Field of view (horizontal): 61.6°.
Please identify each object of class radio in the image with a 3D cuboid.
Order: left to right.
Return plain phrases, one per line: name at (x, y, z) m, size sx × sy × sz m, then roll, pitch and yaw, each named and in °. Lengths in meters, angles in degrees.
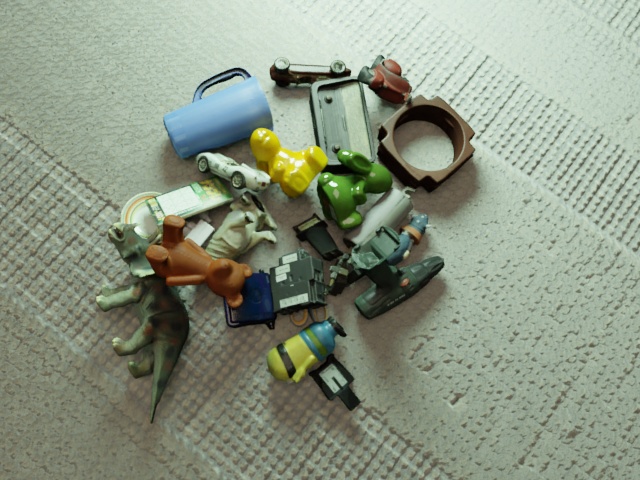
radio at (0.051, -0.276, 1.306) m, size 0.131 × 0.073 × 0.229 m, roll -7°, pitch 75°, yaw -6°

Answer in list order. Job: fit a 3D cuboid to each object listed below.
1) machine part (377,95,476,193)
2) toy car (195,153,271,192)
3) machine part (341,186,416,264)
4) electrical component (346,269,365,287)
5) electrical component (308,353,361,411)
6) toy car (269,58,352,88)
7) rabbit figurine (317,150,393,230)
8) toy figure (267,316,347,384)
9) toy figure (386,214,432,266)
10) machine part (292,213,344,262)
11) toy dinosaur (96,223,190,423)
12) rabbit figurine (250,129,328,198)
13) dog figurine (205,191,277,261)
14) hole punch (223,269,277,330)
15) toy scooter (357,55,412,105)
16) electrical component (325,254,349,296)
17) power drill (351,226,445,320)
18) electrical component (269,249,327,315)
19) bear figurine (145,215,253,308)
machine part at (0.254, -0.232, 1.302) m, size 0.201 × 0.087 × 0.201 m, roll -41°, pitch 83°, yaw -12°
toy car at (-0.202, -0.157, 1.227) m, size 0.202 × 0.073 × 0.056 m, roll 26°, pitch 104°, yaw 32°
machine part at (0.135, -0.039, 1.249) m, size 0.079 × 0.079 × 0.243 m, roll 40°, pitch 77°, yaw 7°
electrical component at (0.090, 0.073, 1.223) m, size 0.021 × 0.094 × 0.063 m, roll 50°, pitch 41°, yaw 12°
electrical component at (0.039, 0.312, 1.166) m, size 0.075 × 0.047 × 0.119 m, roll -42°, pitch 82°, yaw -12°
toy car at (-0.024, -0.406, 1.328) m, size 0.202 × 0.089 × 0.053 m, roll 3°, pitch 75°, yaw -4°
rabbit figurine at (0.080, -0.129, 1.228) m, size 0.170 × 0.121 × 0.159 m, roll -27°, pitch 112°, yaw -13°
toy figure at (-0.032, 0.233, 1.161) m, size 0.180 × 0.082 × 0.089 m, roll -41°, pitch 80°, yaw -5°
toy figure at (0.197, -0.001, 1.253) m, size 0.154 × 0.058 × 0.064 m, roll -42°, pitch 88°, yaw -17°
machine part at (-0.003, -0.004, 1.233) m, size 0.084 × 0.039 × 0.139 m, roll -29°, pitch 52°, yaw -17°
toy dinosaur at (-0.352, 0.160, 1.151) m, size 0.192 × 0.131 × 0.404 m, roll -24°, pitch 84°, yaw -9°
rabbit figurine at (-0.089, -0.187, 1.233) m, size 0.173 × 0.162 × 0.122 m, roll 39°, pitch 77°, yaw -16°
dog figurine at (-0.207, -0.009, 1.221) m, size 0.190 × 0.172 × 0.121 m, roll -34°, pitch 113°, yaw 15°
hole punch at (-0.156, 0.130, 1.183) m, size 0.116 × 0.092 × 0.142 m, roll -9°, pitch 73°, yaw -10°
toy scooter at (0.173, -0.384, 1.306) m, size 0.135 × 0.075 × 0.184 m, roll 31°, pitch 33°, yaw 5°
electrical component at (0.035, 0.085, 1.201) m, size 0.045 × 0.102 × 0.078 m, roll 10°, pitch 59°, yaw -10°
power drill at (0.161, 0.061, 1.172) m, size 0.232 × 0.207 × 0.086 m, roll -37°, pitch 52°, yaw -4°
electrical component at (-0.049, 0.091, 1.185) m, size 0.115 × 0.058 × 0.134 m, roll -14°, pitch 68°, yaw 23°
bear figurine at (-0.236, 0.050, 1.081) m, size 0.196 × 0.131 × 0.120 m, roll 19°, pitch 54°, yaw 2°
